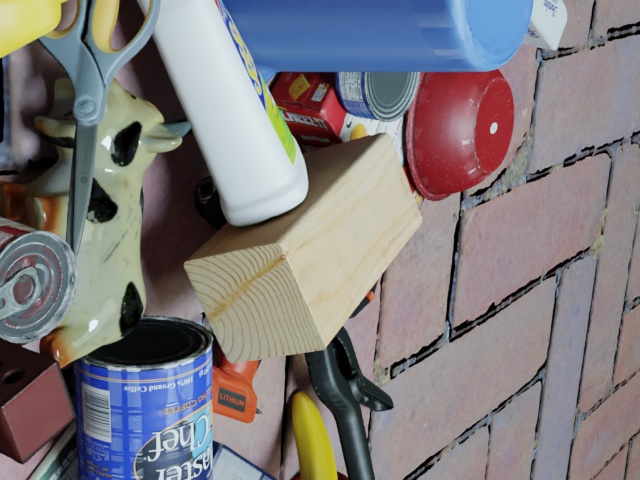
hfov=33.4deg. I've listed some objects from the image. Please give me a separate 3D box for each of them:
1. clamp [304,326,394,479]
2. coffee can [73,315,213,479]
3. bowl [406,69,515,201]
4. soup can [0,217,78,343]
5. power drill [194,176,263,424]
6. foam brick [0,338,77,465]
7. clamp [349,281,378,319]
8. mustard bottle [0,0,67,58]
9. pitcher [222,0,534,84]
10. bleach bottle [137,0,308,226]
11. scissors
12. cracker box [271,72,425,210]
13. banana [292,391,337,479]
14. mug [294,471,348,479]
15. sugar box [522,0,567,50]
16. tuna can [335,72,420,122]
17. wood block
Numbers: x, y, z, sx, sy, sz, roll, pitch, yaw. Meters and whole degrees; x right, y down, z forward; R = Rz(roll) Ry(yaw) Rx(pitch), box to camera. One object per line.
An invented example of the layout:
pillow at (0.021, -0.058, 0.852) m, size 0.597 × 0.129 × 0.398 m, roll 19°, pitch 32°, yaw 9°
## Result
clamp at (0.025, 0.157, 1.064) m, size 0.164 × 0.036 × 0.210 m, roll -81°, pitch 151°, yaw -51°
coffee can at (-0.130, 0.139, 0.793) m, size 0.102 × 0.103 × 0.140 m, roll -20°, pitch 116°, yaw -51°
bowl at (0.144, -0.113, 1.030) m, size 0.161 × 0.055 × 0.162 m, roll -24°, pitch 120°, yaw -52°
soup can at (-0.208, 0.017, 0.651) m, size 0.068 × 0.102 × 0.068 m, roll -27°, pitch 125°, yaw -48°
power drill at (-0.073, 0.052, 0.906) m, size 0.184 × 0.057 × 0.187 m, roll 36°, pitch 73°, yaw -55°
foam brick at (-0.210, 0.103, 0.707) m, size 0.052 × 0.078 × 0.051 m, roll -44°, pitch 136°, yaw -41°
clamp at (0.038, 0.024, 1.027) m, size 0.120 × 0.039 × 0.171 m, roll -57°, pitch 169°, yaw -1°
mustard bottle at (-0.205, -0.128, 0.601) m, size 0.191 × 0.096 × 0.058 m, roll -42°, pitch 135°, yaw -40°
pitcher at (0.031, -0.196, 0.790) m, size 0.144 × 0.243 × 0.149 m, roll -48°, pitch 132°, yaw -32°
bleach bottle at (-0.085, -0.139, 0.758) m, size 0.102 × 0.068 × 0.251 m, roll -98°, pitch 165°, yaw -61°
scissors at (-0.162, -0.094, 0.677) m, size 0.016 × 0.096 × 0.201 m, roll 76°, pitch 33°, yaw -76°
cracker box at (0.052, -0.127, 1.005) m, size 0.164 × 0.072 × 0.213 m, roll -63°, pitch 144°, yaw -19°
banana at (-0.007, 0.223, 0.998) m, size 0.197 × 0.037 × 0.069 m, roll -86°, pitch 153°, yaw -61°
mug at (0.007, 0.283, 1.104) m, size 0.117 × 0.093 × 0.081 m, roll -83°, pitch 159°, yaw -53°
sugar box at (0.132, -0.225, 0.985) m, size 0.093 × 0.176 × 0.048 m, roll 31°, pitch 77°, yaw -55°
tuna can at (0.049, -0.144, 0.900) m, size 0.085 × 0.034 × 0.086 m, roll -23°, pitch 119°, yaw -49°
wood block at (-0.006, 0.001, 0.843) m, size 0.205 × 0.091 × 0.090 m, roll -47°, pitch 119°, yaw -52°
